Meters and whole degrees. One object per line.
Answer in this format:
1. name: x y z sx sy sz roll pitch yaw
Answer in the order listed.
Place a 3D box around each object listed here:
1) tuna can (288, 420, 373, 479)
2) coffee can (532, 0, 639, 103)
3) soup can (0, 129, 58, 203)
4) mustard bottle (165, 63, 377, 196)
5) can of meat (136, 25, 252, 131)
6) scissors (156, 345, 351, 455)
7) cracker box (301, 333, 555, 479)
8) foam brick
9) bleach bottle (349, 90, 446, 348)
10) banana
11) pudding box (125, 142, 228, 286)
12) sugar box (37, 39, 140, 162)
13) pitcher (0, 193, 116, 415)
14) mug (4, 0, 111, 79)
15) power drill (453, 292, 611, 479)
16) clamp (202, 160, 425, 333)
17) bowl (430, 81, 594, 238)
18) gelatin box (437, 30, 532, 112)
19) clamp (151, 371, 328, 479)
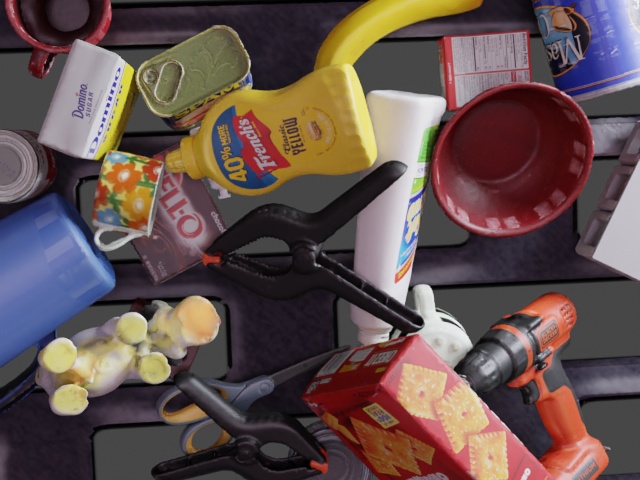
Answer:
1. tuna can: 0.011 0.227 1.075 0.086 0.034 0.086 0 95 -5
2. coffee can: 0.261 -0.210 1.022 0.103 0.103 0.140 -17 96 -3
3. soup can: -0.285 -0.069 0.989 0.068 0.102 0.068 0 95 -5
4. mustard bottle: -0.051 -0.092 0.972 0.192 0.058 0.096 -13 106 15
5. can of meat: -0.114 -0.149 1.001 0.102 0.084 0.057 -28 85 -2
6. scissors: -0.063 0.164 1.070 0.201 0.016 0.096 -9 113 -15
7. cracker box: 0.101 0.192 0.996 0.213 0.164 0.072 48 62 -10
8. foam brick: -0.156 0.098 1.040 0.078 0.051 0.053 25 93 -7
9. bleach bottle: 0.068 -0.016 1.035 0.068 0.102 0.251 10 102 18
10. banana: 0.065 -0.205 1.042 0.198 0.037 0.069 -36 114 0
11. pudding box: -0.147 -0.026 1.036 0.090 0.039 0.113 -29 97 -2
12. sugar box: -0.200 -0.119 0.954 0.048 0.176 0.093 21 92 -6
13. pitcher: -0.312 0.069 0.994 0.242 0.149 0.145 -32 73 -5
14. mug: -0.242 -0.205 0.990 0.093 0.081 0.117 19 93 -7
15. power drill: 0.208 0.164 1.035 0.184 0.057 0.187 -28 106 -41
16. clamp: -0.006 0.001 0.976 0.210 0.036 0.164 5 112 14
17. bowl: 0.179 -0.085 1.035 0.162 0.055 0.162 -4 119 -8
18. gelatin box: 0.164 -0.167 1.054 0.089 0.030 0.073 -6 95 -7
19. clamp: -0.074 0.187 1.025 0.171 0.039 0.120 5 116 -4
